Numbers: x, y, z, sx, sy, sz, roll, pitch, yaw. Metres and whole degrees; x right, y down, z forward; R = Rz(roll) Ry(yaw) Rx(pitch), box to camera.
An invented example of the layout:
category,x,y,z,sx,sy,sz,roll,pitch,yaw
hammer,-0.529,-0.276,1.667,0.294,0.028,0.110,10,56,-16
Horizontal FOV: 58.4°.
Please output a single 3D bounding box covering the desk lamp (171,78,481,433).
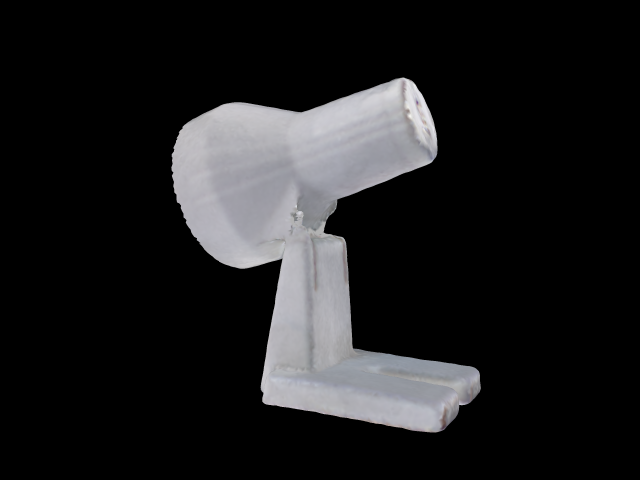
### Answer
category,x,y,z,sx,sy,sz,roll,pitch,yaw
desk lamp,0.004,0.001,0.400,0.202,0.213,0.118,2,4,27
